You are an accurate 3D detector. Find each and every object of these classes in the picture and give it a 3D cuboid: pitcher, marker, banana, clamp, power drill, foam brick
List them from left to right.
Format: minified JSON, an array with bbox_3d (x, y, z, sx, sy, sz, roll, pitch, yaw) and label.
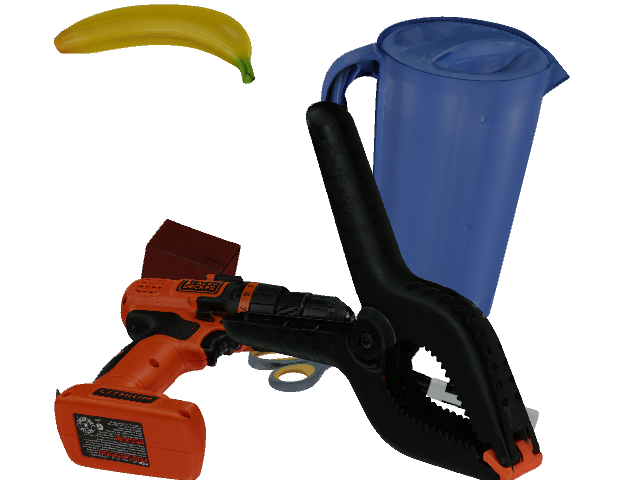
[{"bbox_3d":[-0.142,-0.186,0.964,0.198,0.037,0.069,10,46,16],"label":"banana"},{"bbox_3d":[-0.122,0.024,1.002,0.078,0.051,0.053,20,34,8],"label":"foam brick"},{"bbox_3d":[-0.082,0.087,0.745,0.185,0.057,0.187,2,26,19],"label":"power drill"},{"bbox_3d":[0.034,0.037,0.552,0.036,0.165,0.210,-14,42,-43],"label":"clamp"},{"bbox_3d":[0.090,-0.049,0.860,0.149,0.243,0.144,25,36,31],"label":"pitcher"},{"bbox_3d":[0.121,0.132,0.892,0.121,0.020,0.020,18,2,6],"label":"marker"}]

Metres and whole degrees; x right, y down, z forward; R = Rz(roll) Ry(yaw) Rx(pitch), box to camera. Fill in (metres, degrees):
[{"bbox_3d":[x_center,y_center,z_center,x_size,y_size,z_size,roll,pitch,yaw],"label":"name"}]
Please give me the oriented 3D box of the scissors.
[{"bbox_3d":[0.020,0.141,1.209,0.201,0.016,0.096,1,25,-8],"label":"scissors"}]
